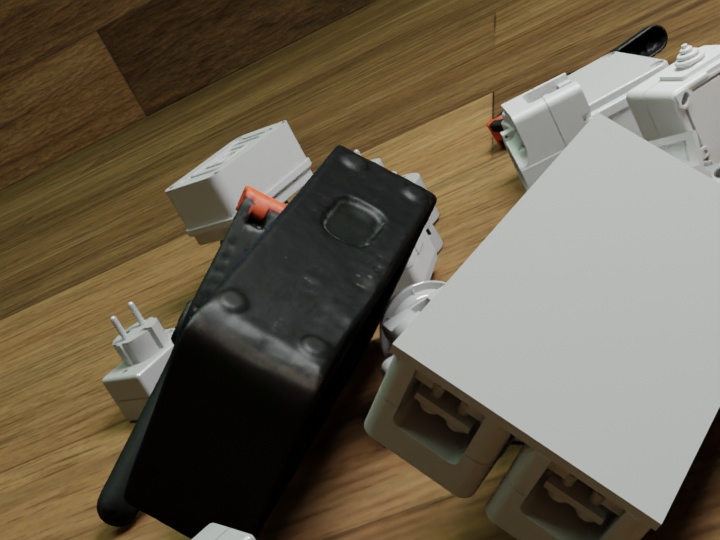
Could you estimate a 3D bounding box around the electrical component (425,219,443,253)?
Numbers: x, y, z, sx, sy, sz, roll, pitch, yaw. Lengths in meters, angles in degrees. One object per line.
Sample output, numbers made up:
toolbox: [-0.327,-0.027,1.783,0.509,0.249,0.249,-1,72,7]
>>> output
electrical component: [0.028,-0.028,0.809,0.055,0.047,0.055,-26,18,9]

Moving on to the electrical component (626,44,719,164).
electrical component: [0.203,-0.089,0.631,0.062,0.096,0.061,-32,17,-10]

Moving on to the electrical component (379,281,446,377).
electrical component: [0.044,0.038,0.584,0.078,0.058,0.057,-32,20,-9]

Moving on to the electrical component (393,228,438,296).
electrical component: [0.000,0.000,0.748,0.096,0.061,0.061,-21,19,22]

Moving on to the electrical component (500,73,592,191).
electrical component: [0.132,-0.075,0.710,0.056,0.089,0.050,-26,18,7]

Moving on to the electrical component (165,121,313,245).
electrical component: [-0.104,-0.076,0.950,0.078,0.057,0.113,-11,24,43]

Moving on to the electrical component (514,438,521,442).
electrical component: [0.071,0.038,0.510,0.047,0.075,0.083,-40,21,-33]

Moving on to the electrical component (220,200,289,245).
electrical component: [-0.082,-0.022,0.950,0.080,0.051,0.080,-26,18,9]

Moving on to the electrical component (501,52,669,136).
electrical component: [0.175,-0.111,0.802,0.109,0.056,0.108,-29,18,-1]

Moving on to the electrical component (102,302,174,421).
electrical component: [-0.156,0.060,0.790,0.047,0.076,0.065,-11,24,43]

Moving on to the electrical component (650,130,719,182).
electrical component: [0.171,-0.030,0.565,0.042,0.081,0.064,-11,2,43]

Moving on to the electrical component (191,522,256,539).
electrical component: [-0.062,0.152,0.439,0.083,0.047,0.076,-39,19,-31]

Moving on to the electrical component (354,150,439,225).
electrical component: [0.009,-0.069,0.908,0.052,0.073,0.138,-33,18,-15]

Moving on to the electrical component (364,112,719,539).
electrical component: [0.095,0.024,0.440,0.186,0.105,0.060,-45,-17,-42]
